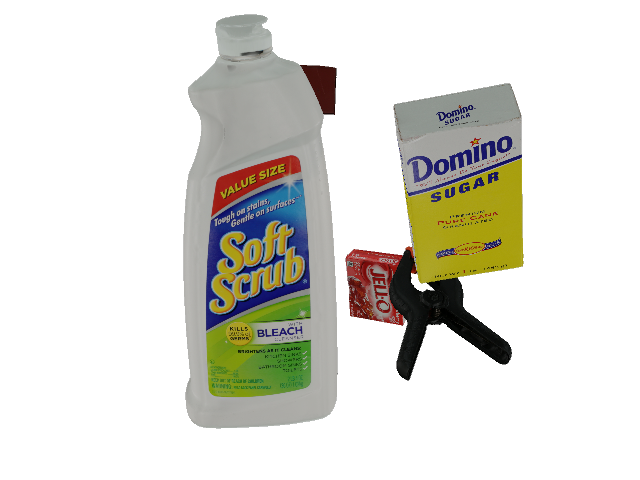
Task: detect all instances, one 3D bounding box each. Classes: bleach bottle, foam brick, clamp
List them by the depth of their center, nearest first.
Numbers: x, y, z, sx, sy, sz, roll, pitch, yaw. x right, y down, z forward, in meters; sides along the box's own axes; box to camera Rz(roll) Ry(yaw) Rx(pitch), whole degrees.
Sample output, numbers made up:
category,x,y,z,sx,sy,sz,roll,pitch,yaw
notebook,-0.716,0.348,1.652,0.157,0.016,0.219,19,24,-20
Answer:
category,x,y,z,sx,sy,sz,roll,pitch,yaw
bleach bottle,-0.044,-0.009,0.647,0.102,0.251,0.068,-4,24,2
clamp,0.129,0.075,1.123,0.120,0.171,0.039,3,-43,-10
foam brick,-0.027,-0.163,1.152,0.078,0.051,0.053,-1,12,-19

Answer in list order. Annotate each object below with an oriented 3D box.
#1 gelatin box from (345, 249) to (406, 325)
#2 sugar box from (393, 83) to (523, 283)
category,x,y,z,sx,sy,sz,roll,pitch,yaw
gelatin box,0.072,0.058,1.335,0.073,0.089,0.030,9,31,24
sugar box,0.114,-0.040,0.857,0.093,0.048,0.176,-10,-39,4
